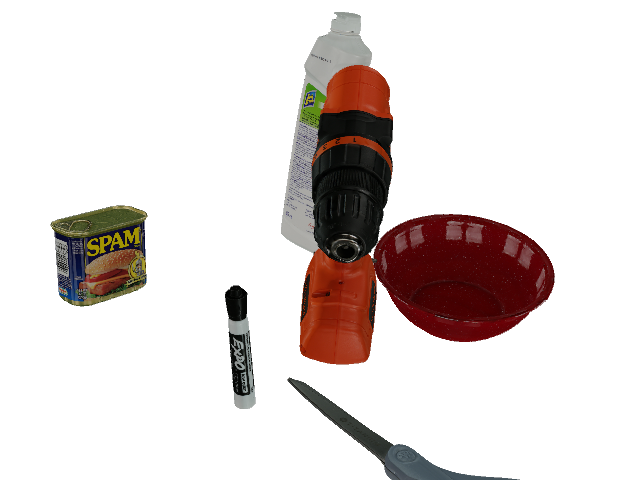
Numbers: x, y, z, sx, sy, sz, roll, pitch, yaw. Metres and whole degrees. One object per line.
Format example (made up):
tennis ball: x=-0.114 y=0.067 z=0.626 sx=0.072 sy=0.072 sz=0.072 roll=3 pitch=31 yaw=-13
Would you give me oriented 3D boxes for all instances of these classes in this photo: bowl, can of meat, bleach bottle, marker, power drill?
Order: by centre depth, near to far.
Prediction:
power drill: x=0.018 y=-0.002 z=0.742 sx=0.057 sy=0.188 sz=0.184 roll=7 pitch=41 yaw=1
marker: x=-0.069 y=0.092 z=0.916 sx=0.020 sy=0.121 sz=0.020 roll=-2 pitch=30 yaw=1
bowl: x=0.126 y=0.042 z=0.964 sx=0.162 sy=0.055 sz=0.162 roll=2 pitch=35 yaw=-2
bleach bottle: x=0.017 y=-0.113 z=1.134 sx=0.067 sy=0.251 sz=0.103 roll=-10 pitch=26 yaw=-42
can of meat: x=-0.235 y=0.016 z=1.148 sx=0.058 sy=0.084 sz=0.101 roll=18 pitch=25 yaw=40

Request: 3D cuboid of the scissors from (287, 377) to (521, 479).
scissors: x=0.064 y=0.119 z=0.558 sx=0.096 sy=0.016 sz=0.202 roll=-4 pitch=26 yaw=-24
